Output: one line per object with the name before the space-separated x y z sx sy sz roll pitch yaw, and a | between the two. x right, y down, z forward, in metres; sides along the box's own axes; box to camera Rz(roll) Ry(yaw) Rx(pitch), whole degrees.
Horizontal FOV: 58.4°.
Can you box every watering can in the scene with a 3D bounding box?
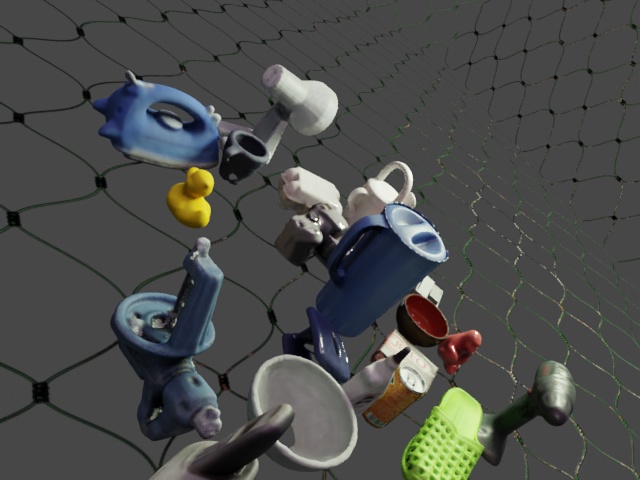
watering can | 0.143 -0.095 1.298 0.100 0.193 0.173 50 32 17

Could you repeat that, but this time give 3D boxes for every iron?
iron | -0.272 -0.219 1.058 0.259 0.141 0.118 10 42 -41

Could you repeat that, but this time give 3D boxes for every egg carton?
egg carton | -0.021 -0.092 1.238 0.151 0.069 0.107 24 34 -25

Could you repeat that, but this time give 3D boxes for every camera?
camera | 0.010 0.004 1.116 0.136 0.100 0.143 47 31 12

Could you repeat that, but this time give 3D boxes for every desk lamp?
desk lamp | -0.092 -0.275 1.257 0.204 0.213 0.117 7 43 -42

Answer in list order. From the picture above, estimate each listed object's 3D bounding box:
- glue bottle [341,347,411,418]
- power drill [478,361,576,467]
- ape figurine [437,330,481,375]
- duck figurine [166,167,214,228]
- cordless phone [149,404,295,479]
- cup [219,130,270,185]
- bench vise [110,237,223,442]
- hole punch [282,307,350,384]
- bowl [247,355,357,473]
glue bottle | 0.076 0.210 0.848 0.078 0.173 0.037 3 46 -45
power drill | 0.362 0.304 1.004 0.075 0.208 0.230 46 31 10
ape figurine | 0.285 0.216 1.148 0.078 0.092 0.076 19 36 -32
duck figurine | -0.214 -0.079 0.993 0.078 0.086 0.104 9 42 -41
cordless phone | -0.109 0.242 0.591 0.094 0.185 0.148 42 30 4
cup | -0.166 -0.154 1.135 0.091 0.095 0.118 45 31 8
bench vise | -0.151 0.116 0.675 0.207 0.219 0.122 46 31 11
hole punch | 0.004 0.171 0.901 0.101 0.091 0.108 20 36 -30
bowl | -0.036 0.245 0.776 0.168 0.074 0.167 28 32 -19
